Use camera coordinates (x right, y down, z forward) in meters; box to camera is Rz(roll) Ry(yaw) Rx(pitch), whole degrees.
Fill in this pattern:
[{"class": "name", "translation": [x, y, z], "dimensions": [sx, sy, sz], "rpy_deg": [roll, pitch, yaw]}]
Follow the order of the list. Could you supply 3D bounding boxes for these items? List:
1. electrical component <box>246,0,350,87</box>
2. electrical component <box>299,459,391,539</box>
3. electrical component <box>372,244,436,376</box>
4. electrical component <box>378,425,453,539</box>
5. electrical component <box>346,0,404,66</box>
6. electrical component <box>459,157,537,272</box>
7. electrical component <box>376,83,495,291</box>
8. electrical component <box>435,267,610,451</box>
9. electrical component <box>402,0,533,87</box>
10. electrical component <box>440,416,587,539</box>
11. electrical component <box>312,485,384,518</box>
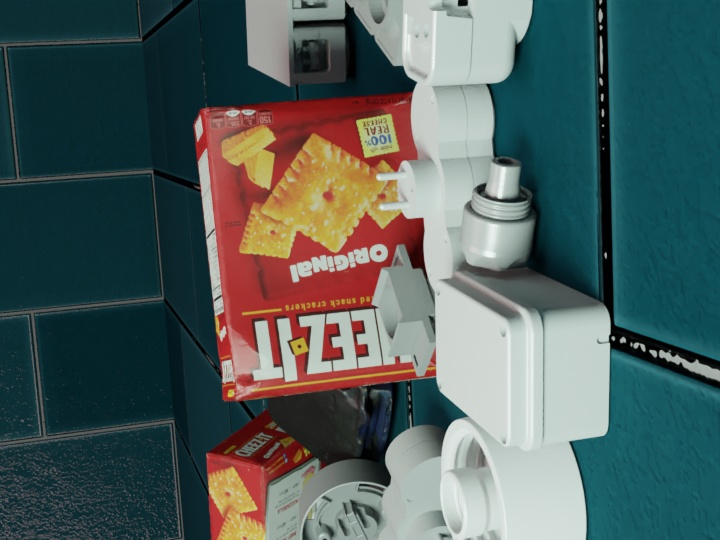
[{"class": "electrical component", "translation": [-0.060, -0.238, 1.016], "dimensions": [0.186, 0.060, 0.105], "rpy_deg": [-136, 43, -66]}, {"class": "electrical component", "translation": [-0.004, 0.213, 0.916], "dimensions": [0.064, 0.099, 0.099], "rpy_deg": [-110, 21, -58]}, {"class": "electrical component", "translation": [0.046, 0.026, 0.730], "dimensions": [0.042, 0.064, 0.081], "rpy_deg": [106, 153, -52]}, {"class": "electrical component", "translation": [0.051, 0.190, 0.792], "dimensions": [0.073, 0.052, 0.138], "rpy_deg": [-119, 29, -55]}, {"class": "electrical component", "translation": [0.026, -0.208, 0.722], "dimensions": [0.150, 0.062, 0.089], "rpy_deg": [-116, 26, -51]}, {"class": "electrical component", "translation": [0.081, -0.034, 0.625], "dimensions": [0.043, 0.043, 0.062], "rpy_deg": [-124, 33, -59]}, {"class": "electrical component", "translation": [0.046, -0.052, 0.685], "dimensions": [0.052, 0.074, 0.138], "rpy_deg": [176, 88, -74]}, {"class": "electrical component", "translation": [0.088, 0.046, 0.606], "dimensions": [0.113, 0.057, 0.078], "rpy_deg": [-145, 51, -69]}, {"class": "electrical component", "translation": [0.061, -0.157, 0.622], "dimensions": [0.053, 0.059, 0.095], "rpy_deg": [-129, 37, -63]}, {"class": "electrical component", "translation": [0.083, 0.136, 0.645], "dimensions": [0.108, 0.060, 0.108], "rpy_deg": [174, 90, -74]}, {"class": "electrical component", "translation": [-0.012, 0.242, 1.012], "dimensions": [0.108, 0.060, 0.108], "rpy_deg": [174, 90, -74]}]
